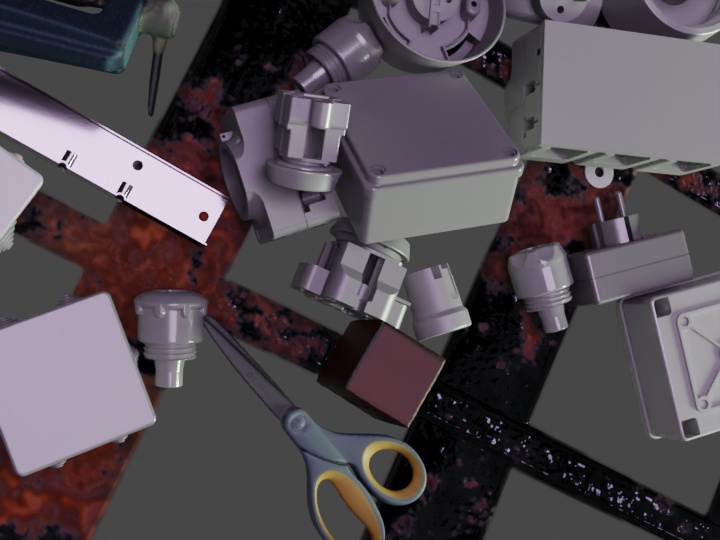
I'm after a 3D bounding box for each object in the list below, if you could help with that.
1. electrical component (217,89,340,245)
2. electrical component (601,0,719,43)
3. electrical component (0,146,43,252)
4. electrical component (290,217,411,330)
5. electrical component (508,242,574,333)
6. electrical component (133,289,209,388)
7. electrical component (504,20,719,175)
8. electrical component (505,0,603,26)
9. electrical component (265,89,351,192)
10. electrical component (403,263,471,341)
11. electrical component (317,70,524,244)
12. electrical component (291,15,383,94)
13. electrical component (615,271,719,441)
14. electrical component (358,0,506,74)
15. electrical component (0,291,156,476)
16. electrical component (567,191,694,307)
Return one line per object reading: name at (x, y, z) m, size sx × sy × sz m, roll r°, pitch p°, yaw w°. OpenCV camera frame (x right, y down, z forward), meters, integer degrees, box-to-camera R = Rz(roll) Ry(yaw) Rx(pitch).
electrical component at (-0.058, -0.066, 0.716) m, size 0.056 × 0.050 × 0.089 m, roll -18°, pitch 92°, yaw -18°
electrical component at (0.241, -0.221, 0.811) m, size 0.108 × 0.060 × 0.108 m, roll 1°, pitch 86°, yaw -17°
electrical component at (-0.256, -0.044, 0.656) m, size 0.100 × 0.048 × 0.099 m, roll 36°, pitch 77°, yaw -12°
electrical component at (0.000, 0.000, 0.726) m, size 0.078 × 0.058 × 0.057 m, roll 25°, pitch 81°, yaw -21°
electrical component at (0.133, 0.014, 0.773) m, size 0.043 × 0.043 × 0.062 m, roll -18°, pitch 93°, yaw -17°
electrical component at (-0.123, 0.044, 0.694) m, size 0.048 × 0.048 × 0.062 m, roll 1°, pitch 93°, yaw -17°
electrical component at (0.188, -0.123, 0.789) m, size 0.150 × 0.062 × 0.089 m, roll 4°, pitch 86°, yaw -17°
electrical component at (0.138, -0.197, 0.770) m, size 0.077 × 0.079 × 0.044 m, roll 9°, pitch 102°, yaw -16°
electrical component at (-0.033, -0.080, 0.667) m, size 0.048 × 0.066 × 0.055 m, roll 5°, pitch 104°, yaw -17°
electrical component at (0.052, 0.022, 0.751) m, size 0.040 × 0.040 × 0.046 m, roll -16°, pitch 86°, yaw -17°
electrical component at (0.036, -0.077, 0.715) m, size 0.109 × 0.056 × 0.108 m, roll -9°, pitch 46°, yaw -17°
electrical component at (-0.018, -0.142, 0.737) m, size 0.062 × 0.043 × 0.043 m, roll -40°, pitch 98°, yaw -14°
electrical component at (0.258, 0.061, 0.801) m, size 0.109 × 0.056 × 0.108 m, roll -13°, pitch 90°, yaw -17°
electrical component at (0.048, -0.185, 0.749) m, size 0.099 × 0.064 × 0.099 m, roll 1°, pitch 86°, yaw -17°
electrical component at (-0.185, 0.069, 0.670) m, size 0.100 × 0.048 × 0.099 m, roll -21°, pitch 93°, yaw -17°
electrical component at (0.190, -0.019, 0.791) m, size 0.083 × 0.047 × 0.075 m, roll -14°, pitch 90°, yaw -17°
